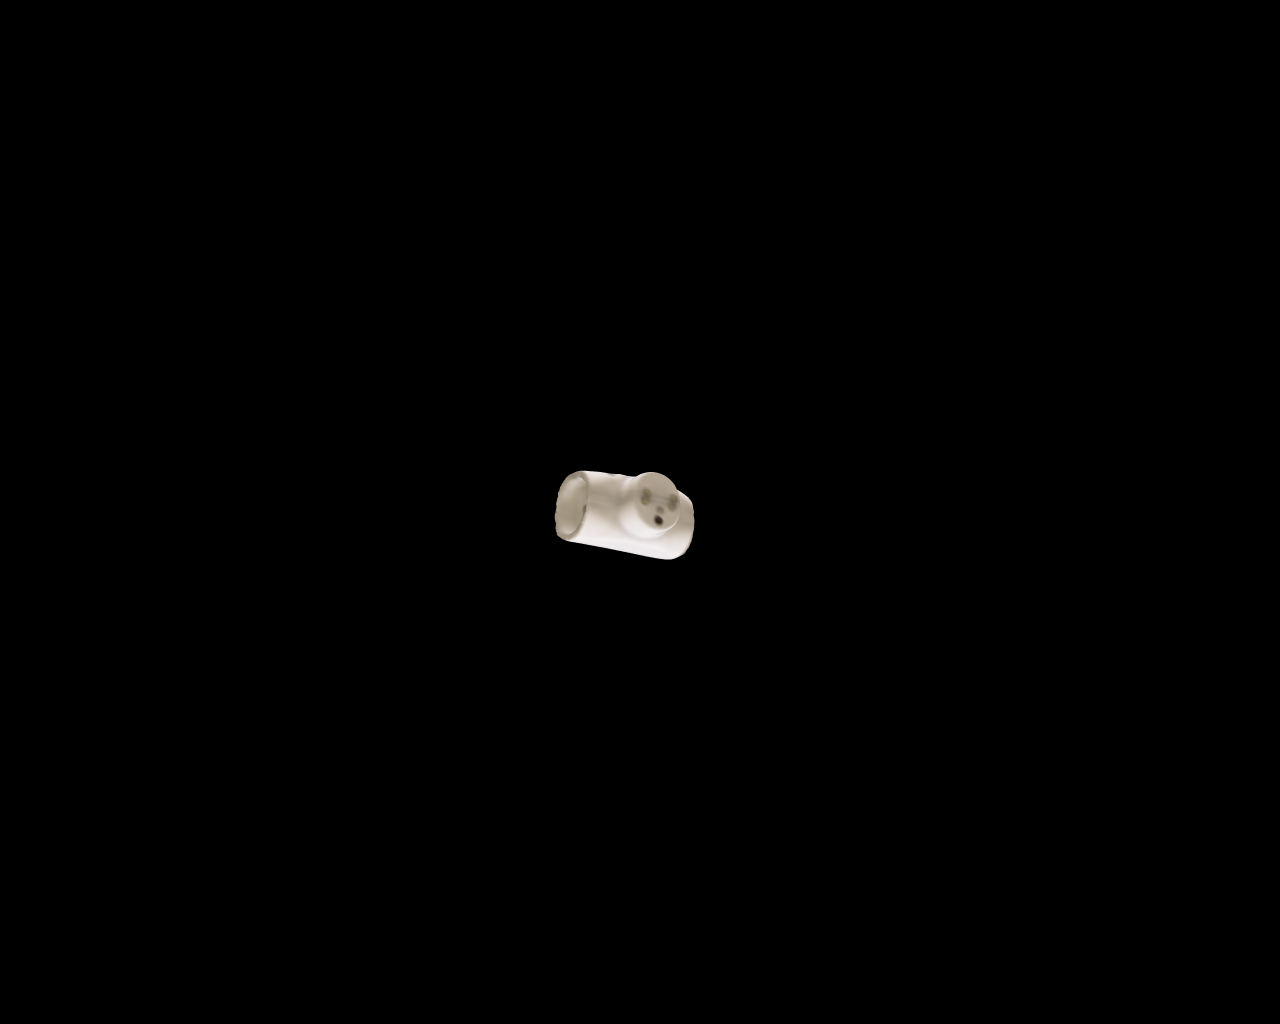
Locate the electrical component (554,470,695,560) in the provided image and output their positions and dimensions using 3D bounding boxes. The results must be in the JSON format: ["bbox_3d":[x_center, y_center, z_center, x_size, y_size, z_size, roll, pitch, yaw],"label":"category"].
[{"bbox_3d":[0.001,-0.003,0.650,0.077,0.044,0.079,12,-23,-31],"label":"electrical component"}]
